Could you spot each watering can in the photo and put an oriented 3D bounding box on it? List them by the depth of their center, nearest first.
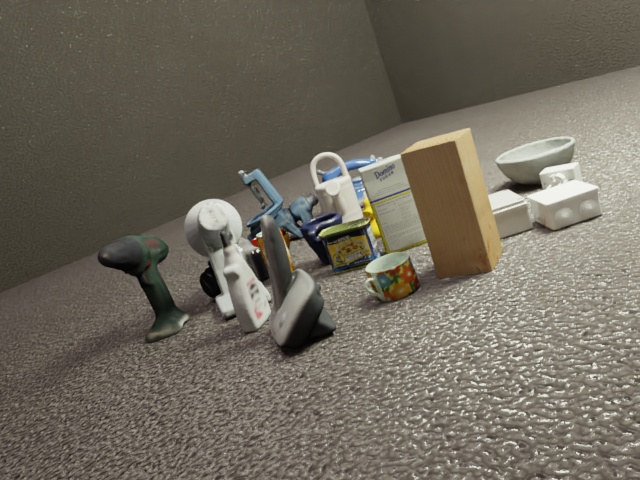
[{"bbox_3d":[0.039,-0.133,1.485,0.101,0.194,0.172,-24,14,-17],"label":"watering can"}]

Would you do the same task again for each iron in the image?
[{"bbox_3d":[0.117,-0.175,1.664,0.258,0.141,0.118,-20,13,-2],"label":"iron"}]

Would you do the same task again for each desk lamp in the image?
[{"bbox_3d":[-0.189,0.022,1.139,0.118,0.214,0.203,-23,13,-13],"label":"desk lamp"}]

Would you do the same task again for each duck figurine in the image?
[{"bbox_3d":[0.128,-0.059,1.292,0.077,0.086,0.105,-10,16,35],"label":"duck figurine"}]

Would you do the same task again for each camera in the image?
[{"bbox_3d":[-0.205,0.062,1.252,0.142,0.101,0.137,-6,18,45],"label":"camera"}]

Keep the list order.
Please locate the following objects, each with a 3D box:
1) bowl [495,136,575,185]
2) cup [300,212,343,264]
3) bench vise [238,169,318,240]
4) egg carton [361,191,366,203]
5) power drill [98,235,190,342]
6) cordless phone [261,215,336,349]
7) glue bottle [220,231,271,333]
[{"bbox_3d":[0.470,-0.163,1.239,0.167,0.075,0.167,-19,13,5],"label":"bowl"},{"bbox_3d":[0.011,0.004,1.183,0.091,0.095,0.118,-15,14,22],"label":"cup"},{"bbox_3d":[-0.119,-0.101,1.530,0.207,0.220,0.121,-22,13,-11],"label":"bench vise"},{"bbox_3d":[0.188,-0.124,1.511,0.151,0.069,0.107,-28,15,-32],"label":"egg carton"},{"bbox_3d":[-0.334,0.084,1.110,0.075,0.208,0.229,-18,13,6],"label":"power drill"},{"bbox_3d":[-0.054,0.058,0.853,0.094,0.185,0.147,-23,13,-12],"label":"cordless phone"},{"bbox_3d":[-0.135,0.065,0.970,0.037,0.173,0.078,-16,14,17],"label":"glue bottle"}]
